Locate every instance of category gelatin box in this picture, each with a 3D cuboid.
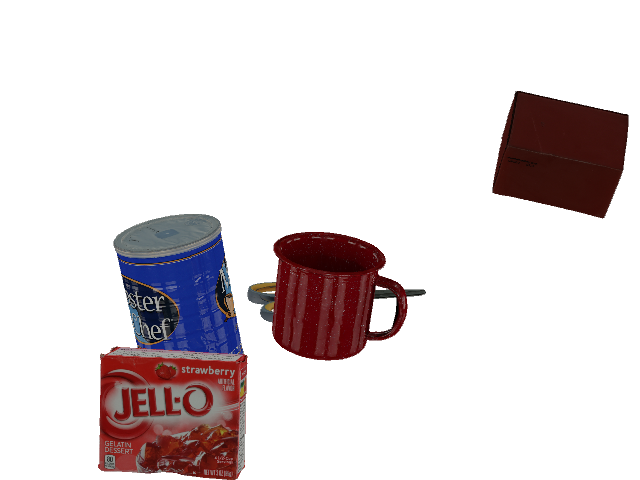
[{"bbox_3d":[-0.091,0.105,0.655,0.089,0.073,0.030,3,5,8],"label":"gelatin box"}]

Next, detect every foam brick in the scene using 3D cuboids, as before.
[{"bbox_3d":[0.160,-0.057,0.711,0.078,0.051,0.053,14,-35,6],"label":"foam brick"}]

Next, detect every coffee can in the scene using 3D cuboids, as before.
[{"bbox_3d":[-0.135,0.057,1.032,0.103,0.140,0.103,-8,19,3],"label":"coffee can"}]

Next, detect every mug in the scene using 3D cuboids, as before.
[{"bbox_3d":[0.015,0.049,0.884,0.117,0.081,0.093,12,21,13],"label":"mug"}]

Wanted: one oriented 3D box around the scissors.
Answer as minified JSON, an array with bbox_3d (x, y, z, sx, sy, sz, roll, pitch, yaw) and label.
[{"bbox_3d":[0.017,0.070,1.185,0.202,0.016,0.096,3,22,3],"label":"scissors"}]
